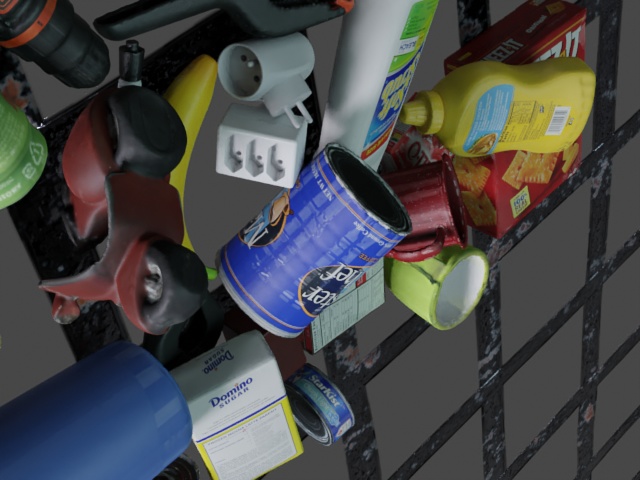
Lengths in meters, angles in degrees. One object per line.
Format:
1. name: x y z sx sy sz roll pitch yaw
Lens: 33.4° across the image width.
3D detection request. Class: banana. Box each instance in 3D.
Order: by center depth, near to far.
1. banana: -0.114 -0.048 0.842 0.069 0.037 0.198 -25 131 -42

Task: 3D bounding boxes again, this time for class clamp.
1. clamp: -0.062 -0.195 0.784 0.209 0.036 0.164 20 101 -44
2. clamp: -0.130 0.108 0.934 0.120 0.039 0.171 -33 138 -39

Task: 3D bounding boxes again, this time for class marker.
1. marker: -0.143 -0.089 0.792 0.020 0.020 0.121 -19 129 -43

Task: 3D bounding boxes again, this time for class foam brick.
1. foam brick: -0.054 0.095 1.005 0.053 0.051 0.078 -39 140 -26

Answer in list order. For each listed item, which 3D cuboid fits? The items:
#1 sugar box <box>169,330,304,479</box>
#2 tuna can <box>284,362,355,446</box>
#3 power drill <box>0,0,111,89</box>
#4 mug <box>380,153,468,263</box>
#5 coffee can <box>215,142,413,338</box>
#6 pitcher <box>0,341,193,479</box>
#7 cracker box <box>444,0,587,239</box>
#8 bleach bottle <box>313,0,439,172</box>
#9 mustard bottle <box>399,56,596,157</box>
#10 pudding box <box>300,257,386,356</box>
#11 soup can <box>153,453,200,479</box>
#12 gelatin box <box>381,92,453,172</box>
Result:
1. sugar box: -0.074 0.158 0.962 0.093 0.048 0.176 -26 141 -12
2. tuna can: -0.006 0.167 1.085 0.033 0.086 0.086 -39 140 -23
3. power drill: -0.151 -0.202 0.657 0.187 0.057 0.184 -53 143 -2
4. mug: 0.091 -0.021 1.018 0.117 0.082 0.093 -85 157 -45
5. coffee can: -0.006 0.001 0.911 0.140 0.103 0.102 -43 149 19
6. pitcher: -0.216 0.189 0.812 0.242 0.145 0.149 -34 180 -36
7. cracker box: 0.216 -0.132 1.156 0.164 0.072 0.214 -38 138 -28
8. bleach bottle: 0.045 -0.132 0.954 0.102 0.068 0.251 -36 146 -54
9. mustard bottle: 0.163 -0.125 1.016 0.191 0.058 0.096 -6 134 -22
10. pudding box: 0.016 0.049 1.070 0.113 0.039 0.090 -32 136 -31
11. soup can: -0.146 0.255 0.992 0.068 0.069 0.102 -27 134 -38
12. gelatin box: 0.097 -0.092 1.074 0.073 0.030 0.089 -50 143 -13
